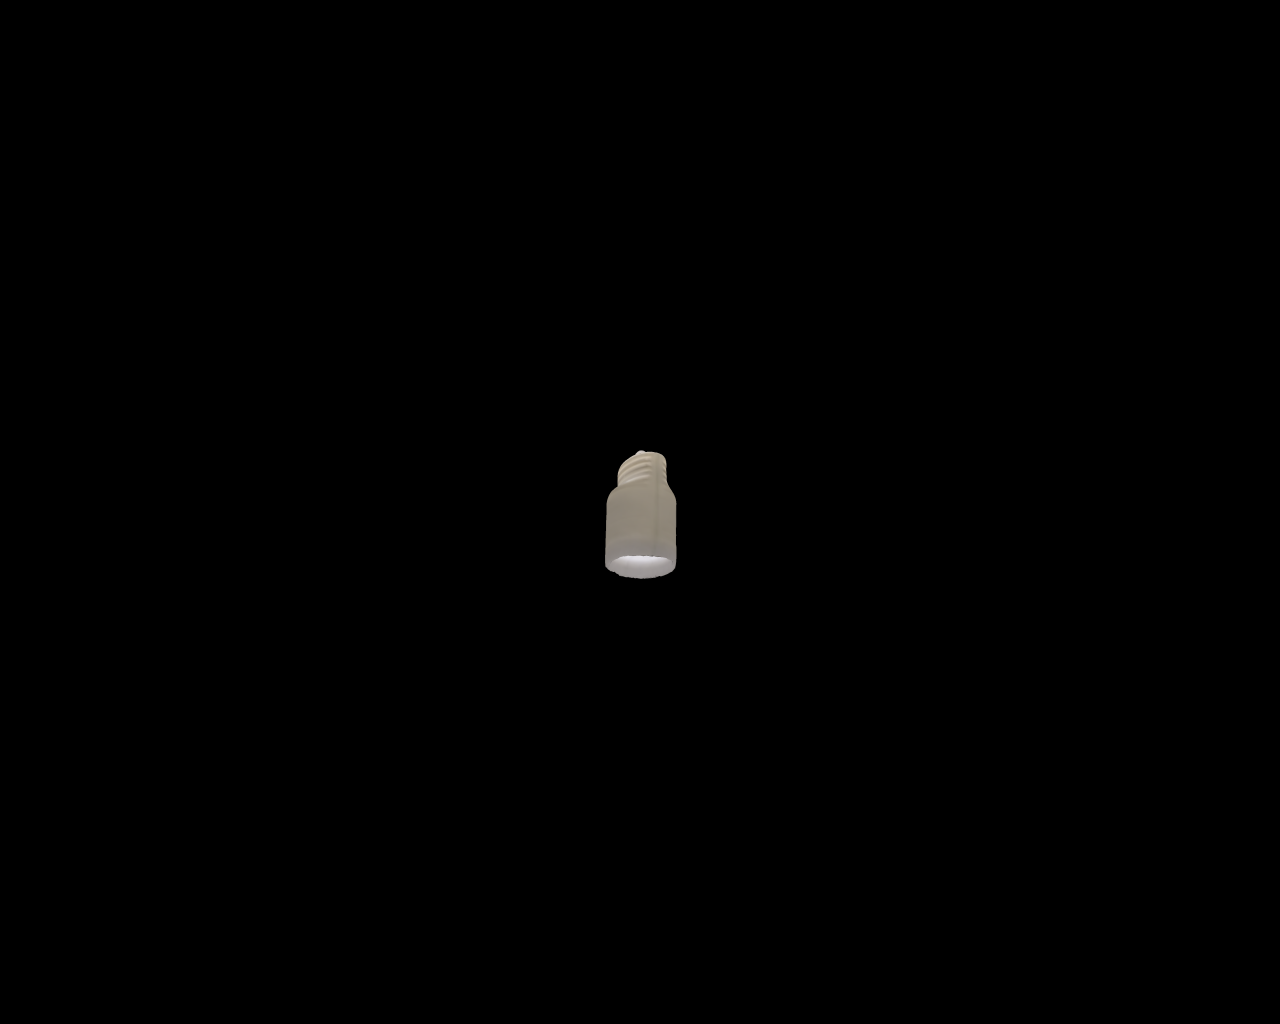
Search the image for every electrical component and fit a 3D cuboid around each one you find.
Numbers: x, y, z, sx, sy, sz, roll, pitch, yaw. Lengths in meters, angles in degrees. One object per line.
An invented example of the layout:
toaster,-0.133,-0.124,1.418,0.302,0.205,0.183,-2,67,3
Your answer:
electrical component,0.001,-0.003,0.650,0.043,0.081,0.043,0,-25,0
